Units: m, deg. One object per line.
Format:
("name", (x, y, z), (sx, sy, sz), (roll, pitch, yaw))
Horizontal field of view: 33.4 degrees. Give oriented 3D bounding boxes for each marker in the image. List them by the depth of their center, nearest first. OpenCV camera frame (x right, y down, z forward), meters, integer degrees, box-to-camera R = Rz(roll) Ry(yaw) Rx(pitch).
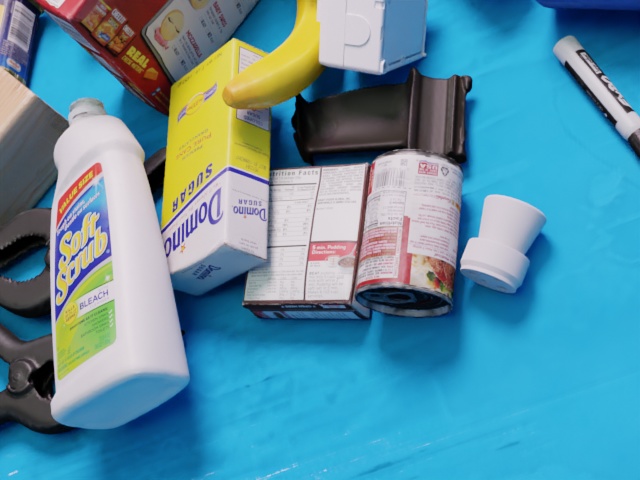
("marker", (0.205, -0.097, 0.752), (0.020, 0.020, 0.121), (-34, 61, 7))

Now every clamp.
("clamp", (-0.232, 0.101, 0.841), (0.171, 0.039, 0.120), (-7, 75, 14))
("clamp", (-0.197, 0.022, 0.859), (0.210, 0.036, 0.164), (-15, 64, 13))

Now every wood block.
("wood block", (-0.308, -0.046, 0.902), (0.091, 0.090, 0.206), (38, 87, 29))

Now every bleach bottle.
("bleach bottle", (-0.164, 0.006, 0.798), (0.103, 0.068, 0.251), (-32, 58, 29))

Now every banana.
("banana", (-0.020, -0.155, 0.826), (0.069, 0.037, 0.197), (18, 47, -3))

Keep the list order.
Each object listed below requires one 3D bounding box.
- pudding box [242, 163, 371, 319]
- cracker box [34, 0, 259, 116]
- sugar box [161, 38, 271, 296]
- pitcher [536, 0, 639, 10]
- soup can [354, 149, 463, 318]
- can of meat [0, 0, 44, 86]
("pudding box", (-0.005, 0.001, 0.788), (0.090, 0.039, 0.113), (-2, 67, 24))
("cracker box", (-0.114, -0.229, 0.853), (0.072, 0.164, 0.213), (34, 85, 27))
("sugar box", (-0.080, -0.055, 0.814), (0.094, 0.048, 0.176), (-28, 51, 45))
("pitcher", (0.257, -0.212, 0.703), (0.243, 0.149, 0.145), (4, 61, 29))
("soup can", (0.063, -0.004, 0.745), (0.069, 0.068, 0.102), (-1, 69, 22))
("can of meat", (-0.309, -0.181, 0.975), (0.102, 0.057, 0.084), (-1, 72, 23))
